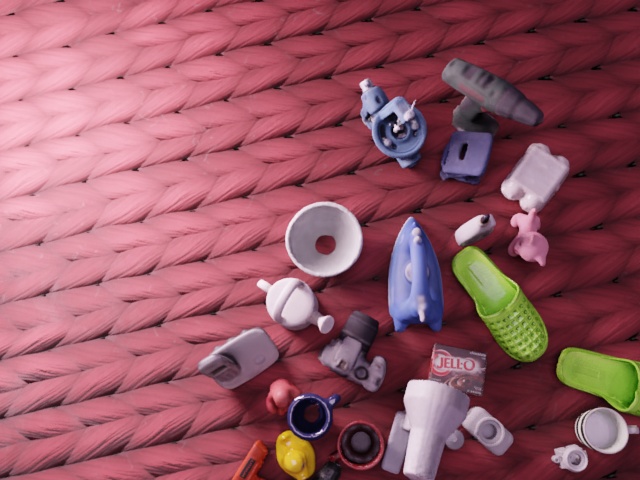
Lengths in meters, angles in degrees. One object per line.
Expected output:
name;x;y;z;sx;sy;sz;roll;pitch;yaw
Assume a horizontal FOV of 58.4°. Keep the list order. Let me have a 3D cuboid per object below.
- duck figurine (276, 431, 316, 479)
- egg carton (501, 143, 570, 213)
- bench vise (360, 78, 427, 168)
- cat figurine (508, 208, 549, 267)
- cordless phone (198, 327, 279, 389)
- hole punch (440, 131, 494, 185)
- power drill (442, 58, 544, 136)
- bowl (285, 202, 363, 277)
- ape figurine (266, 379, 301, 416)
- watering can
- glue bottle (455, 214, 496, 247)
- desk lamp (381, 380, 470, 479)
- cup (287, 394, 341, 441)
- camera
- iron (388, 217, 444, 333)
duck figurine;-0.053;0.443;1.165;0.077;0.086;0.104;-30;78;-3
egg carton;0.477;-0.136;1.265;0.107;0.069;0.150;36;82;10
bench vise;0.144;-0.265;1.235;0.207;0.220;0.121;39;83;10
cat figurine;0.447;-0.005;1.215;0.067;0.118;0.128;7;79;5
cordless phone;-0.168;0.238;1.164;0.147;0.185;0.094;-35;78;-4
hole punch;0.324;-0.186;1.274;0.101;0.091;0.109;15;79;7
power drill;0.359;-0.287;1.233;0.229;0.208;0.076;39;83;10
bowl;0.012;0.005;1.260;0.167;0.075;0.167;-1;78;3
ape figurine;-0.078;0.327;1.188;0.078;0.092;0.076;-9;78;2
watering can;-0.052;0.131;1.175;0.172;0.194;0.101;9;79;5
glue bottle;0.333;-0.028;1.198;0.078;0.173;0.037;-21;77;-1
desk lamp;0.200;0.373;1.100;0.118;0.213;0.203;17;80;7
cup;-0.007;0.352;1.177;0.118;0.095;0.091;-35;78;-4
camera;0.084;0.227;1.195;0.143;0.101;0.137;26;81;8
iron;0.202;0.062;1.203;0.118;0.141;0.258;-3;78;3
